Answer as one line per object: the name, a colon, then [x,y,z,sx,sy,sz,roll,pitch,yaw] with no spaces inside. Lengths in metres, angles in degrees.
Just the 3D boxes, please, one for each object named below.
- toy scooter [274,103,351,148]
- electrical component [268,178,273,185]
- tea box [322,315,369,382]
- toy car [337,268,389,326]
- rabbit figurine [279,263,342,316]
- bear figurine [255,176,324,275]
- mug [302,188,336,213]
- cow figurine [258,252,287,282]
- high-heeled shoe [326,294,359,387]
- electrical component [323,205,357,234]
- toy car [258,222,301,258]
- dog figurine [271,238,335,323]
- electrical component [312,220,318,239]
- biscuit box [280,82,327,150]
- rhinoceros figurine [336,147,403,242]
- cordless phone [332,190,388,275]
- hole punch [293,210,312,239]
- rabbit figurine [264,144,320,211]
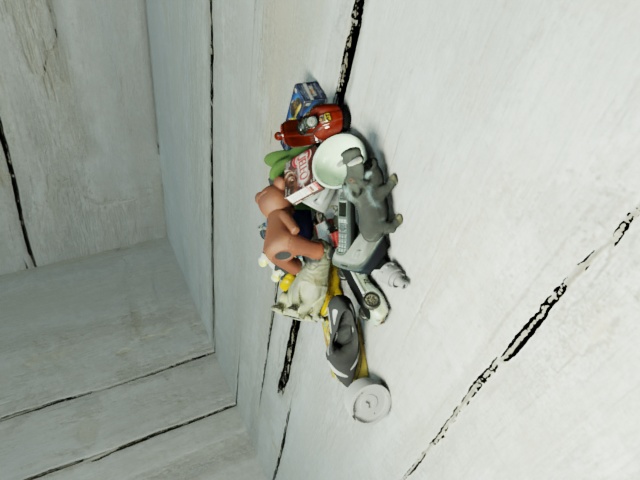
toy scooter: [-0.023,-0.246,1.180,0.184,0.135,0.075,-9,94,65]
electrical component: [-0.094,-0.151,1.492,0.115,0.058,0.134,-22,84,64]
tea box: [0.064,0.277,1.378,0.098,0.068,0.169,13,115,63]
toy car: [0.094,0.104,1.229,0.073,0.056,0.202,98,149,-55]
rabbit figurine: [-0.006,0.119,1.393,0.173,0.122,0.162,-46,63,41]
bear figurine: [-0.080,-0.037,1.235,0.120,0.132,0.196,-37,46,33]
mug: [0.002,-0.125,1.228,0.107,0.081,0.109,-63,10,5]
cow figurine: [-0.113,0.083,1.641,0.167,0.068,0.098,48,141,17]
high-heeled shoe: [0.063,0.241,1.242,0.145,0.086,0.248,-161,57,-75]
electrical component: [0.047,-0.041,1.257,0.078,0.045,0.102,69,156,18]
toy car: [-0.085,-0.020,1.482,0.161,0.103,0.109,32,173,-10]
dog figurine: [-0.034,0.099,1.322,0.172,0.121,0.190,-10,61,54]
electrical component: [-0.003,-0.004,1.417,0.094,0.021,0.063,63,153,30]
biscuit box: [-0.044,-0.284,1.296,0.063,0.059,0.202,64,154,24]
rhinoceros figurine: [0.091,-0.091,1.051,0.073,0.112,0.190,20,129,65]
cordless phone: [0.083,-0.026,1.148,0.147,0.089,0.184,-169,74,-65]
hole punch: [-0.074,-0.045,1.388,0.092,0.116,0.142,160,108,-74]
rabbit figurine: [-0.058,-0.173,1.315,0.170,0.159,0.121,-68,31,32]
